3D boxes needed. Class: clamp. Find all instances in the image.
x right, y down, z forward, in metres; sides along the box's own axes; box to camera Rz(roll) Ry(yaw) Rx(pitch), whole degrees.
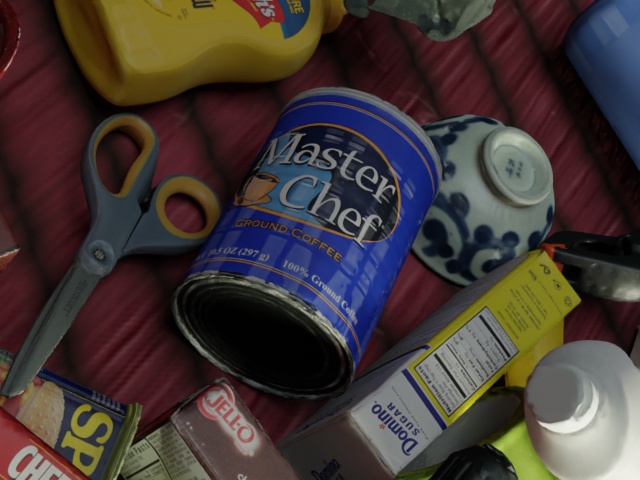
[{"bbox_3d":[0.204,0.014,0.708,0.171,0.120,0.039,7,100,-24],"label":"clamp"}]

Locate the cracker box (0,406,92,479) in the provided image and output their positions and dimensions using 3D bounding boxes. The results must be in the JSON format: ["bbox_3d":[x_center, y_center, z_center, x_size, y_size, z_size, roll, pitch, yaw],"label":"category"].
[{"bbox_3d":[-0.160,0.167,0.388,0.164,0.072,0.213,41,74,-9],"label":"cracker box"}]

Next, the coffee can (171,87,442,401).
[{"bbox_3d":[-0.004,0.001,0.579,0.102,0.103,0.140,36,55,-12],"label":"coffee can"}]

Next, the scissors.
[{"bbox_3d":[-0.097,0.013,0.544,0.096,0.016,0.201,29,41,-26],"label":"scissors"}]

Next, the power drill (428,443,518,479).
[{"bbox_3d":[0.081,0.217,0.519,0.187,0.057,0.184,40,87,-9],"label":"power drill"}]

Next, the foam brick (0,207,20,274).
[{"bbox_3d":[-0.181,0.003,0.488,0.052,0.078,0.051,-23,82,-37],"label":"foam brick"}]

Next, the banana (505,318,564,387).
[{"bbox_3d":[0.146,0.099,0.664,0.069,0.037,0.198,15,61,-24],"label":"banana"}]

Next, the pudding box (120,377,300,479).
[{"bbox_3d":[-0.043,0.128,0.504,0.039,0.090,0.113,-33,87,-36],"label":"pudding box"}]

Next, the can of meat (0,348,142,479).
[{"bbox_3d":[-0.139,0.105,0.479,0.084,0.058,0.102,28,55,-14],"label":"can of meat"}]

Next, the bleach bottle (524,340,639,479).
[{"bbox_3d":[0.165,0.121,0.572,0.250,0.068,0.102,37,45,-53],"label":"bleach bottle"}]

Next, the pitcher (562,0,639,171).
[{"bbox_3d":[0.286,-0.084,0.771,0.144,0.149,0.243,-28,81,-37],"label":"pitcher"}]

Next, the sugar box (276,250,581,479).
[{"bbox_3d":[0.060,0.075,0.589,0.176,0.093,0.048,-37,89,-37],"label":"sugar box"}]

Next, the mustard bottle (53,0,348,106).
[{"bbox_3d":[-0.055,-0.137,0.641,0.191,0.058,0.096,-15,64,-36],"label":"mustard bottle"}]

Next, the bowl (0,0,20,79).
[{"bbox_3d":[-0.219,-0.072,0.491,0.162,0.055,0.162,4,42,-4],"label":"bowl"}]
